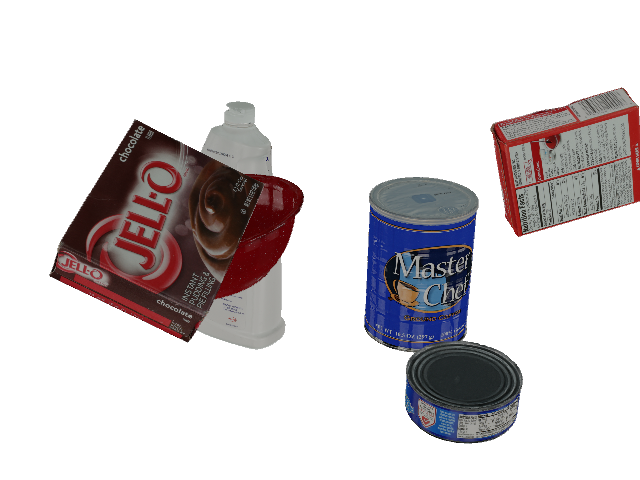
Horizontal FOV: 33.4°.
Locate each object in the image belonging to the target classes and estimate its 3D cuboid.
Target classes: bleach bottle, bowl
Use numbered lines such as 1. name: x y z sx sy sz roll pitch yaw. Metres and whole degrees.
1. bleach bottle: -0.082 -0.018 1.117 0.103 0.251 0.068 14 23 25
2. bowl: -0.088 0.003 0.830 0.162 0.055 0.162 -9 23 4

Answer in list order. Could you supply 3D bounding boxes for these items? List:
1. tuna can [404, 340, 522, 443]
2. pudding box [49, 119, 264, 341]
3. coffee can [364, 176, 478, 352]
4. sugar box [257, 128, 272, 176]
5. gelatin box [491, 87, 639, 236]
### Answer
1. tuna can: 0.106 0.112 0.795 0.086 0.034 0.086 1 29 -1
2. pudding box: -0.094 -0.007 0.629 0.090 0.113 0.039 27 -44 -7
3. coffee can: 0.095 0.022 1.029 0.103 0.140 0.103 1 25 -1
4. sugar box: -0.087 -0.046 1.326 0.048 0.176 0.093 -10 25 -13
5. gelatin box: 0.158 -0.050 0.681 0.089 0.073 0.030 -16 35 1
